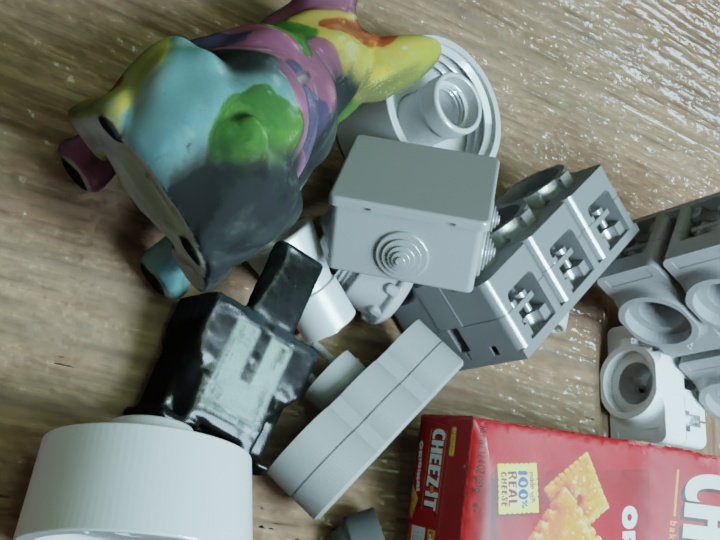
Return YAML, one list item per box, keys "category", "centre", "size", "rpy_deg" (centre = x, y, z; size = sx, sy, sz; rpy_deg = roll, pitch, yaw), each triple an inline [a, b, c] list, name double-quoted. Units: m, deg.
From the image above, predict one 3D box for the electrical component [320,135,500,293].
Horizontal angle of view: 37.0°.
- category: "electrical component"
  centre: [0.031, -0.033, 0.621]
  size: [0.099, 0.100, 0.048]
  rpy_deg: [-71, 169, -59]

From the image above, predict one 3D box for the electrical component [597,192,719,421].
- category: "electrical component"
  centre: [0.263, 0.038, 0.741]
  size: [0.186, 0.105, 0.060]
  rpy_deg: [42, 55, -22]

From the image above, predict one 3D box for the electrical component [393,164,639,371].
- category: "electrical component"
  centre: [0.099, -0.005, 0.698]
  size: [0.150, 0.089, 0.061]
  rpy_deg: [-42, 105, -37]

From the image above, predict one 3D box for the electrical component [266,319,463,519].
- category: "electrical component"
  centre: [-0.007, 0.072, 0.621]
  size: [0.074, 0.052, 0.138]
  rpy_deg: [43, 52, 8]

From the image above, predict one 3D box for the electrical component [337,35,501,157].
- category: "electrical component"
  centre: [0.044, -0.099, 0.697]
  size: [0.108, 0.060, 0.108]
  rpy_deg: [11, 72, -36]

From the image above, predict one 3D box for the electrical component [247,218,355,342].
- category: "electrical component"
  centre: [-0.031, 0.009, 0.622]
  size: [0.044, 0.044, 0.065]
  rpy_deg: [-41, 107, -38]

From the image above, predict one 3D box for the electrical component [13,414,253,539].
- category: "electrical component"
  centre: [-0.101, 0.102, 0.504]
  size: [0.108, 0.108, 0.060]
  rpy_deg: [20, 61, -33]

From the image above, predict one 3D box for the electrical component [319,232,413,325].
- category: "electrical component"
  centre: [0.000, 0.000, 0.650]
  size: [0.062, 0.048, 0.048]
  rpy_deg: [34, 58, -5]

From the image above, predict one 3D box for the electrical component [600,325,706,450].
- category: "electrical component"
  centre: [0.215, 0.086, 0.793]
  size: [0.056, 0.050, 0.089]
  rpy_deg: [14, 69, -35]
